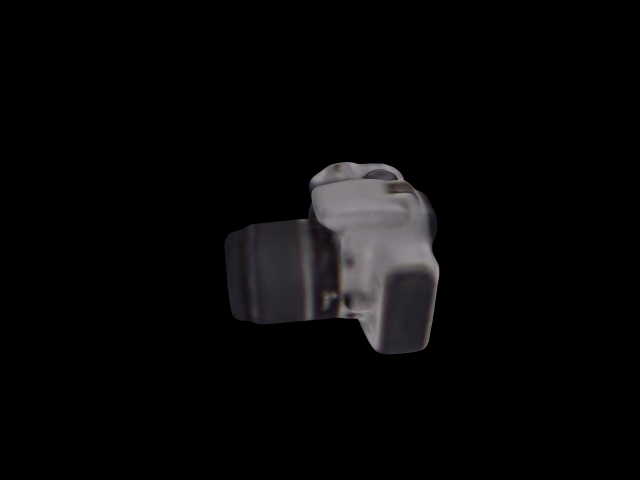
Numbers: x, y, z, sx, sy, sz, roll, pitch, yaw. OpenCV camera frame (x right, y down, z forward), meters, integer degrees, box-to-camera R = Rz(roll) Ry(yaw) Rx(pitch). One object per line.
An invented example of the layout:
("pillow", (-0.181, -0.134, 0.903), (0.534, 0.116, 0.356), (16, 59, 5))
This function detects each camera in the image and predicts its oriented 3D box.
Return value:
("camera", (0.004, 0.001, 0.400), (0.137, 0.101, 0.143), (-5, 35, -7))
